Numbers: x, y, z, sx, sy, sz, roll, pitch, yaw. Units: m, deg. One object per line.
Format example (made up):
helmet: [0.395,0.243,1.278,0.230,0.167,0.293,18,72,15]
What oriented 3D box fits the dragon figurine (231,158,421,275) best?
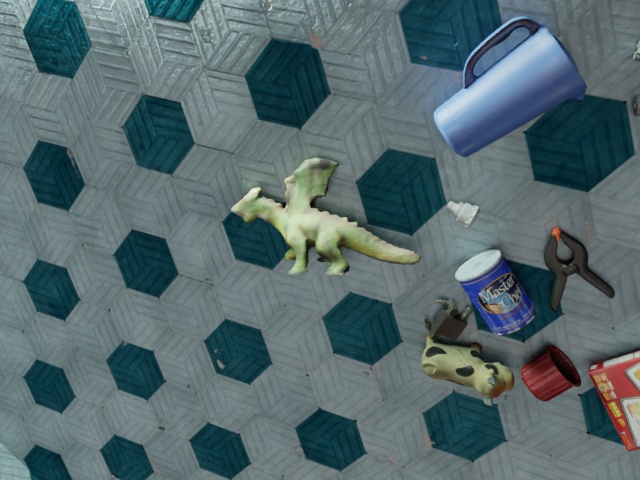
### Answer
dragon figurine: [0.003,-0.056,1.109,0.409,0.241,0.123,-4,9,18]
